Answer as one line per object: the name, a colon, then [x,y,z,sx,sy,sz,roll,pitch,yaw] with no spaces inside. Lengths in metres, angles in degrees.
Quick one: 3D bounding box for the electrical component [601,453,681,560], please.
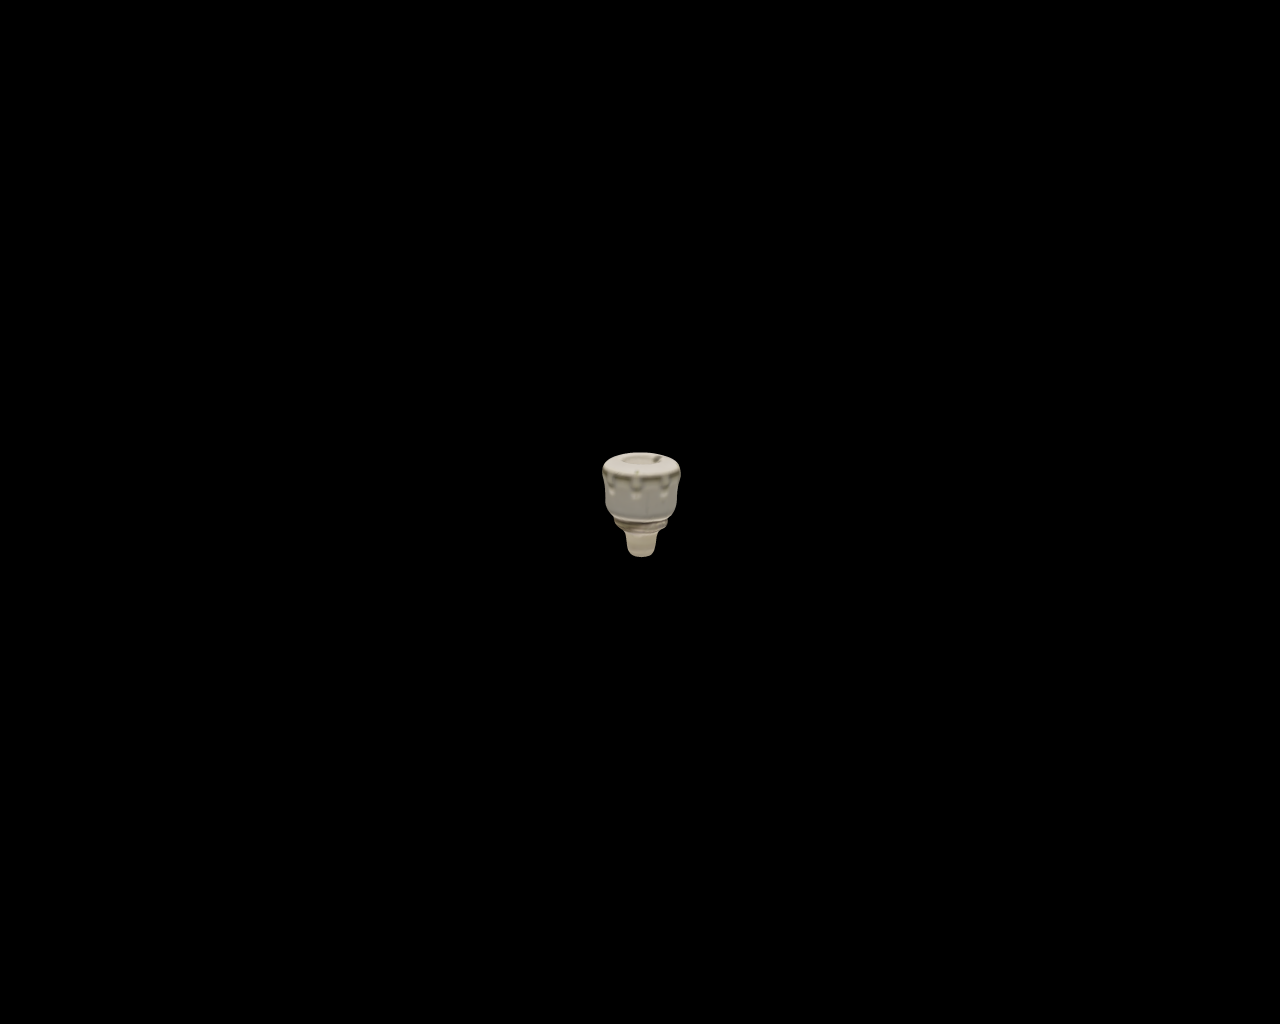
electrical component: [0.001,-0.003,0.650,0.048,0.062,0.048,0,16,0]
